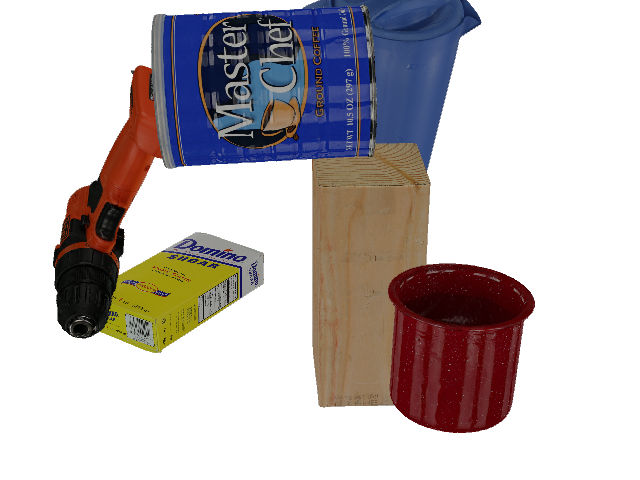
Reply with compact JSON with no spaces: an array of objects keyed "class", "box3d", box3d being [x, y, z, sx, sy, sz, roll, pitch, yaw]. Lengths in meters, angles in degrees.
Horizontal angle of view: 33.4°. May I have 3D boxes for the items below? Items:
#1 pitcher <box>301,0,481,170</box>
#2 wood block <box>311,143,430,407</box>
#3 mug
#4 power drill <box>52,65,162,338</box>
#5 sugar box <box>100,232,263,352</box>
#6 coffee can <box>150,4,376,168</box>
[{"class":"pitcher","box3d":[0.059,-0.152,1.115,0.149,0.243,0.144,32,51,24]},{"class":"wood block","box3d":[0.039,0.030,0.902,0.090,0.206,0.091,-1,26,-2]},{"class":"mug","box3d":[0.090,0.066,0.704,0.093,0.081,0.117,6,24,9]},{"class":"power drill","box3d":[-0.163,-0.034,0.866,0.057,0.188,0.184,22,29,-24]},{"class":"sugar box","box3d":[-0.145,0.048,1.091,0.093,0.048,0.175,17,33,28]},{"class":"coffee can","box3d":[-0.037,-0.103,0.716,0.140,0.103,0.103,-3,0,-2]}]
